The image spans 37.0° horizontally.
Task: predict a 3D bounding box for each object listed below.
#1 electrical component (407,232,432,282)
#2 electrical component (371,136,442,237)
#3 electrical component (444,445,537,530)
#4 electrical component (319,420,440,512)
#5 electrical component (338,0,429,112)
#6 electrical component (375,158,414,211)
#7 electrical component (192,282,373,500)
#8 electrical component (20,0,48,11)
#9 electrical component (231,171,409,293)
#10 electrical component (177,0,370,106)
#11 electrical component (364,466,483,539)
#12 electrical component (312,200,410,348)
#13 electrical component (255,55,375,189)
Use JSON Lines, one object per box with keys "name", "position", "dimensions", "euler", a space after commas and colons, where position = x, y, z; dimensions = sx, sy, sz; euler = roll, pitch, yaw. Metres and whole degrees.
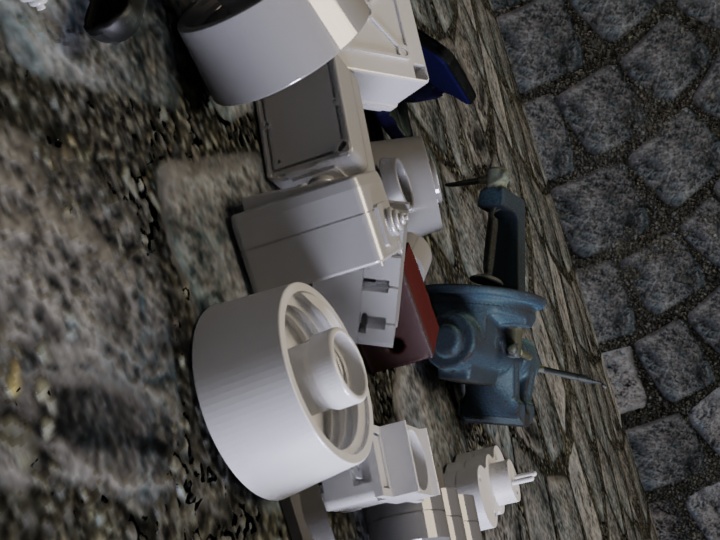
{"name": "electrical component", "position": [0.033, 0.000, 0.887], "dimensions": [0.081, 0.043, 0.043], "euler": [-60, 132, -69]}
{"name": "electrical component", "position": [0.041, -0.076, 0.999], "dimensions": [0.099, 0.064, 0.099], "euler": [-13, 90, -88]}
{"name": "electrical component", "position": [0.116, 0.185, 0.928], "dimensions": [0.138, 0.074, 0.052], "euler": [-7, 81, -74]}
{"name": "electrical component", "position": [0.009, 0.120, 0.645], "dimensions": [0.081, 0.064, 0.042], "euler": [37, 38, -65]}
{"name": "electrical component", "position": [-0.013, -0.181, 0.805], "dimensions": [0.109, 0.056, 0.108], "euler": [1, 70, -40]}
{"name": "electrical component", "position": [0.009, -0.060, 0.844], "dimensions": [0.066, 0.055, 0.048], "euler": [57, 23, -45]}
{"name": "electrical component", "position": [-0.031, 0.058, 0.557], "dimensions": [0.108, 0.060, 0.108], "euler": [54, 23, -36]}
{"name": "electrical component", "position": [-0.145, -0.141, 0.400], "dimensions": [0.061, 0.061, 0.096], "euler": [-78, 156, -59]}
{"name": "electrical component", "position": [-0.019, -0.026, 0.636], "dimensions": [0.062, 0.096, 0.061], "euler": [-31, 104, -74]}
{"name": "electrical component", "position": [-0.056, -0.152, 0.628], "dimensions": [0.060, 0.108, 0.108], "euler": [58, 21, -28]}
{"name": "electrical component", "position": [0.042, 0.158, 0.742], "dimensions": [0.138, 0.052, 0.073], "euler": [39, 37, -63]}
{"name": "electrical component", "position": [0.000, 0.000, 0.718], "dimensions": [0.050, 0.056, 0.089], "euler": [-71, 167, -68]}
{"name": "electrical component", "position": [-0.029, -0.090, 0.731], "dimensions": [0.061, 0.062, 0.096], "euler": [39, 38, -64]}
